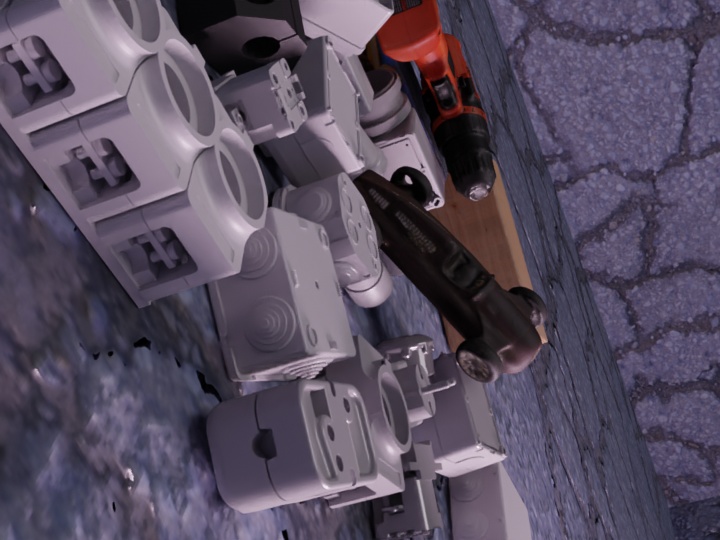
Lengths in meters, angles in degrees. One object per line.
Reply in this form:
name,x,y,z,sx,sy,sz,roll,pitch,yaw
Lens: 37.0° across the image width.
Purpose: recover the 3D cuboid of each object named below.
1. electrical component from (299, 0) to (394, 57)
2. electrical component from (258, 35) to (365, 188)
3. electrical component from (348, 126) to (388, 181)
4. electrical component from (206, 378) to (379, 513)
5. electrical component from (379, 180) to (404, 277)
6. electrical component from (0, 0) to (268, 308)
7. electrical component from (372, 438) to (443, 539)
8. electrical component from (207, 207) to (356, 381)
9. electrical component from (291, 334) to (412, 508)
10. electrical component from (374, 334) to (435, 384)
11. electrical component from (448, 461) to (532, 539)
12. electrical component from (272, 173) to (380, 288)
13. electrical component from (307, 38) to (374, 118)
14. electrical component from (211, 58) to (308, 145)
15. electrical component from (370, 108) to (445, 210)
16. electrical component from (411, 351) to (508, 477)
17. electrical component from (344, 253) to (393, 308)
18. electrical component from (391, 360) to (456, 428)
electrical component,-0.034,-0.233,0.818,0.109,0.056,0.108,22,44,-28
electrical component,-0.038,-0.113,0.751,0.061,0.061,0.096,57,22,-45
electrical component,-0.005,-0.096,0.887,0.046,0.040,0.040,53,24,-37
electrical component,-0.036,0.090,0.545,0.095,0.059,0.053,23,51,-70
electrical component,0.024,-0.040,0.913,0.043,0.043,0.081,-79,148,-59
electrical component,-0.103,-0.071,0.483,0.089,0.062,0.150,-88,155,-50
electrical component,0.028,0.150,0.732,0.081,0.042,0.063,26,52,-68
electrical component,-0.045,0.015,0.613,0.100,0.048,0.099,17,57,-71
electrical component,-0.004,0.091,0.656,0.050,0.056,0.089,48,29,-56
electrical component,0.037,0.082,0.832,0.048,0.048,0.062,-4,84,-74
electrical component,0.113,0.225,0.924,0.099,0.048,0.099,-90,157,-47
electrical component,-0.023,-0.023,0.723,0.080,0.051,0.080,-18,90,-75
electrical component,-0.022,-0.165,0.886,0.076,0.047,0.065,-83,151,-56
electrical component,-0.067,-0.093,0.626,0.081,0.064,0.042,-67,136,-66
electrical component,0.038,-0.091,0.983,0.061,0.062,0.096,-84,152,-55
electrical component,0.070,0.113,0.872,0.062,0.061,0.096,34,37,-55
electrical component,0.000,0.000,0.799,0.065,0.044,0.044,57,21,-56
electrical component,0.028,0.086,0.733,0.083,0.076,0.047,1,72,-73
